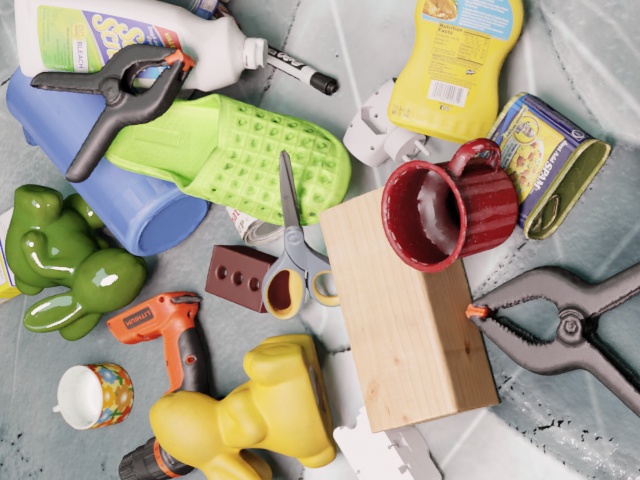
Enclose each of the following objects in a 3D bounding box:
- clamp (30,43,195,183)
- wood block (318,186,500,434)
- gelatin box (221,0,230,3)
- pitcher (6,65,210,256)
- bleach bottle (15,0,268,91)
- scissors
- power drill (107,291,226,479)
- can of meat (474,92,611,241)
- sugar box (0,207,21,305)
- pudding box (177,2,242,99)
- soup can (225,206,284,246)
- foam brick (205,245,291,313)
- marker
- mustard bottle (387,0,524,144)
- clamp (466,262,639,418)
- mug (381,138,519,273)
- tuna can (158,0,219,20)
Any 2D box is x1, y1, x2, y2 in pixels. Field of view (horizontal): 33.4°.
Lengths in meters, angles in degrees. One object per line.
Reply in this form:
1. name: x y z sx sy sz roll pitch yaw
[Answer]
1. clamp: -0.207 -0.148 1.049 0.171 0.039 0.120 -34 83 11
2. wood block: 0.080 0.061 0.968 0.090 0.090 0.206 -21 76 32
3. gelatin box: -0.089 -0.308 1.135 0.089 0.030 0.073 -32 70 29
4. pitcher: -0.221 -0.109 1.163 0.243 0.144 0.149 49 159 22
5. bleach bottle: -0.178 -0.206 1.082 0.251 0.068 0.102 5 113 9
6. scissors: -0.007 0.001 1.004 0.016 0.096 0.202 -99 18 -49
7. power drill: -0.168 0.162 1.158 0.185 0.057 0.188 -27 77 27
8. can of meat: 0.184 -0.065 0.921 0.084 0.057 0.102 43 112 29
9. sugar box: -0.393 0.024 1.325 0.176 0.048 0.093 -24 75 28
10. pudding box: -0.150 -0.221 1.169 0.114 0.039 0.090 -50 63 24
11. soup can: -0.069 -0.054 1.088 0.069 0.068 0.102 -39 67 27
12. foam brick: -0.069 0.039 1.095 0.078 0.051 0.053 17 98 34
13. marker: -0.029 -0.178 1.094 0.121 0.020 0.020 32 106 31
14. mustard bottle: 0.129 -0.186 0.951 0.096 0.058 0.191 15 91 5
15. clamp: 0.223 0.082 0.900 0.210 0.036 0.164 -2 87 36
16. mug: 0.115 -0.035 0.888 0.093 0.081 0.117 43 129 33
17. tuna can: -0.147 -0.262 1.123 0.086 0.033 0.086 -3 85 31
